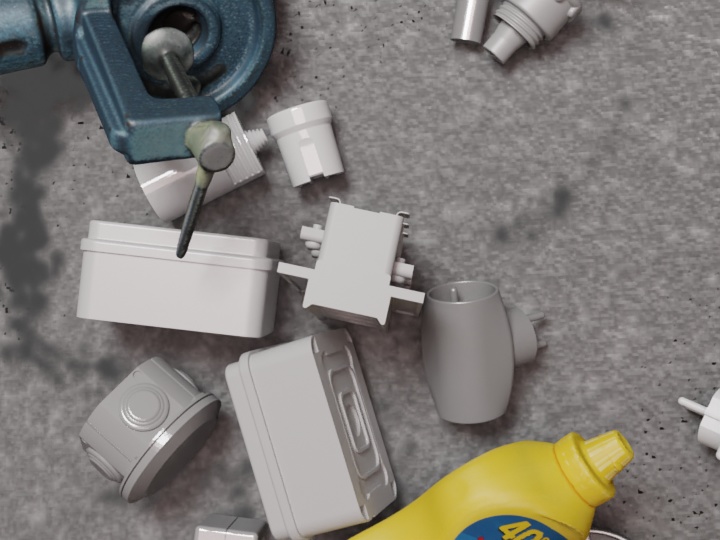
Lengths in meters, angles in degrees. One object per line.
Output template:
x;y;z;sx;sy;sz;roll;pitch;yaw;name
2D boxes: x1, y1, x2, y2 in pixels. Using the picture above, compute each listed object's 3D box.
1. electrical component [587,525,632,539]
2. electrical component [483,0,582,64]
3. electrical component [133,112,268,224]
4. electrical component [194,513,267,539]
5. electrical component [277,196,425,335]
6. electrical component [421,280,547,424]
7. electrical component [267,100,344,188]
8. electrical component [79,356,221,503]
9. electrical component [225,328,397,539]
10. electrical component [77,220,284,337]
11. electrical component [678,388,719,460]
0.139;0.205;0.650;0.099;0.064;0.099;-2;74;8;electrical component
0.104;-0.157;0.671;0.048;0.048;0.062;42;97;4;electrical component
-0.095;-0.066;0.674;0.081;0.043;0.043;-27;86;1;electrical component
-0.101;0.194;0.657;0.076;0.047;0.083;7;87;3;electrical component
0.000;0.000;0.627;0.079;0.121;0.063;12;85;3;electrical component
0.081;0.045;0.656;0.079;0.043;0.077;-14;107;-24;electrical component
-0.033;-0.078;0.674;0.040;0.040;0.046;-18;92;1;electrical component
-0.126;0.096;0.648;0.051;0.080;0.080;39;89;9;electrical component
-0.028;0.097;0.641;0.057;0.078;0.113;-18;86;17;electrical component
-0.107;0.005;0.653;0.113;0.078;0.057;6;90;3;electrical component
0.229;0.094;0.644;0.077;0.066;0.047;24;88;33;electrical component
